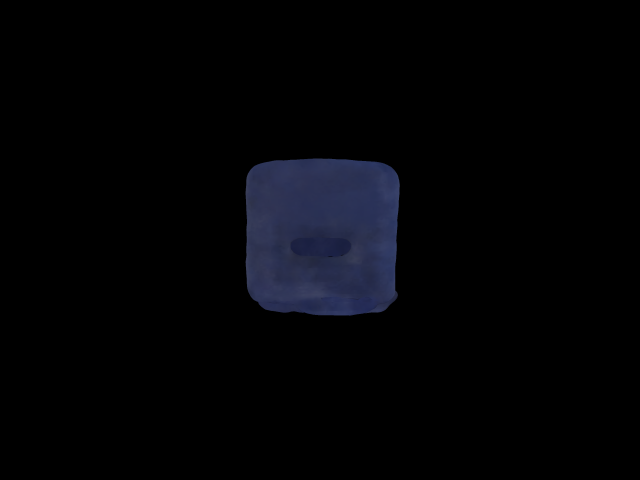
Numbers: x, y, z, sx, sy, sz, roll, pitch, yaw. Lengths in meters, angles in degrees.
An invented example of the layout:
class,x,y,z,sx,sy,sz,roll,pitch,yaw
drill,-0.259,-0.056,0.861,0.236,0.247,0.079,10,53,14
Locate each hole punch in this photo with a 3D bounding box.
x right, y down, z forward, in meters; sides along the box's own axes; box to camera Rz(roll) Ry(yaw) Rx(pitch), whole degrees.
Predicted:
class,x,y,z,sx,sy,sz,roll,pitch,yaw
hole punch,0.004,0.001,0.400,0.108,0.091,0.101,0,74,0
